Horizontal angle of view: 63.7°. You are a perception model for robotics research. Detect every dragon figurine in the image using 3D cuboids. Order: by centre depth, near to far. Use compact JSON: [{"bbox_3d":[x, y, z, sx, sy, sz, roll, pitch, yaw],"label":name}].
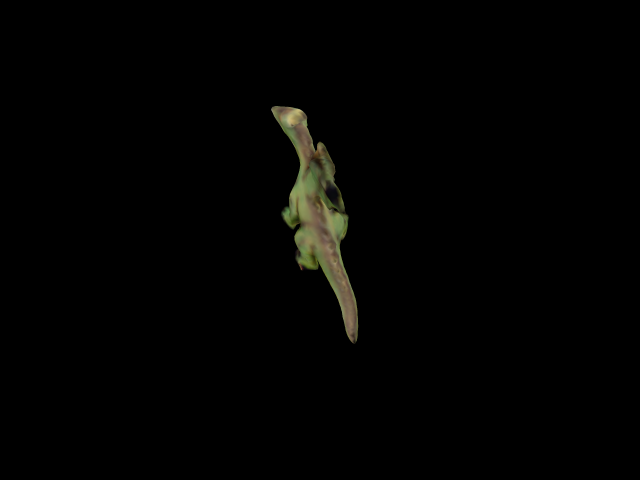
[{"bbox_3d":[0.003,-0.043,0.850,0.122,0.416,0.239,-19,-19,-6],"label":"dragon figurine"}]
